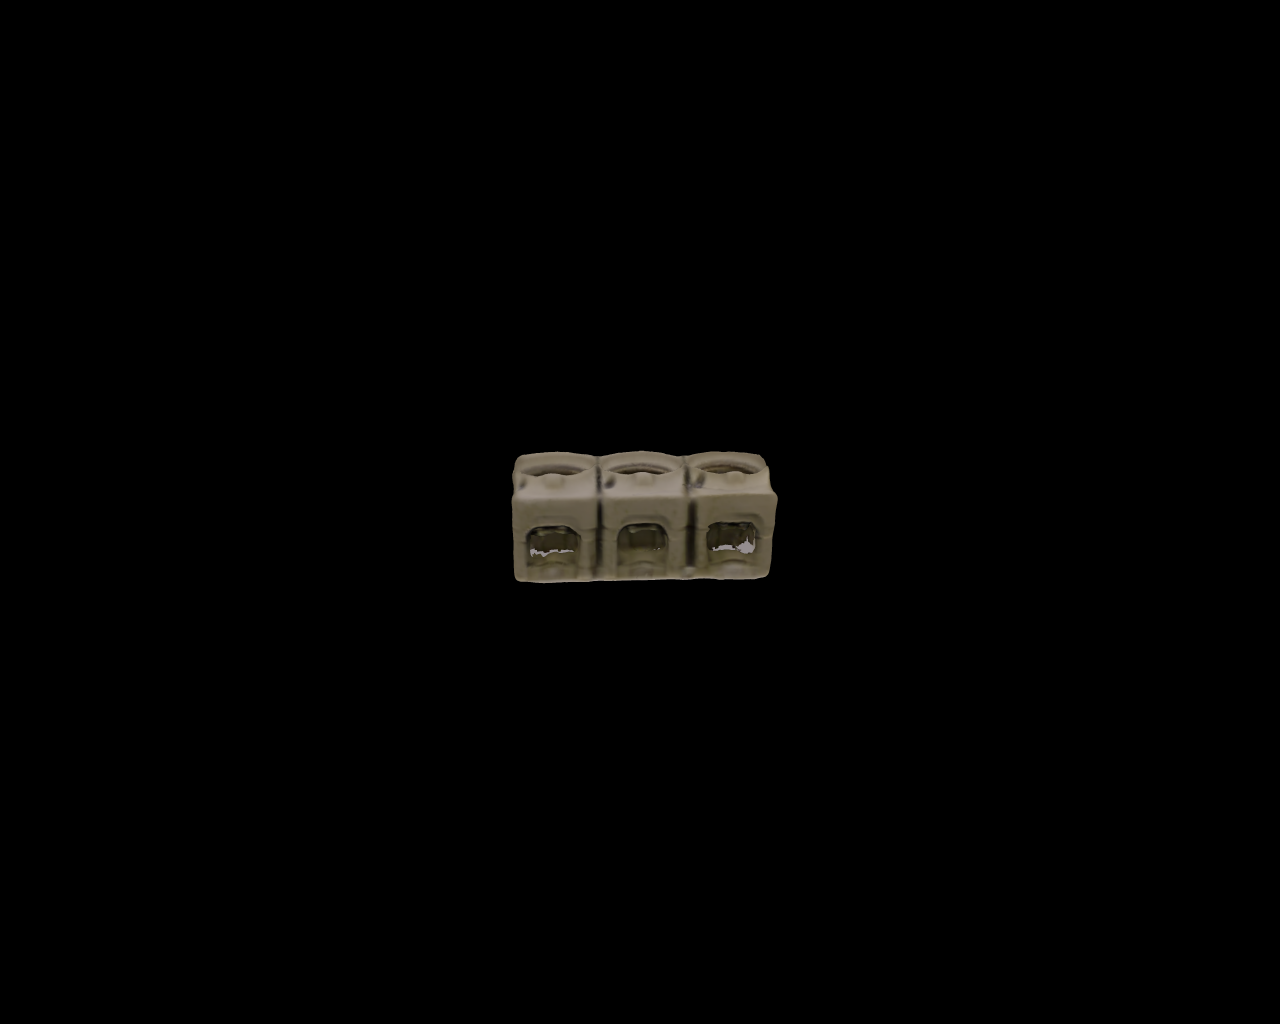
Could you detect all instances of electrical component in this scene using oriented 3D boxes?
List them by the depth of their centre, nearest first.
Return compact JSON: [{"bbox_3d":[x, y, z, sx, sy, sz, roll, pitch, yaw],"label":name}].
[{"bbox_3d":[0.001,-0.003,0.650,0.150,0.061,0.090,-1,20,-2],"label":"electrical component"}]
